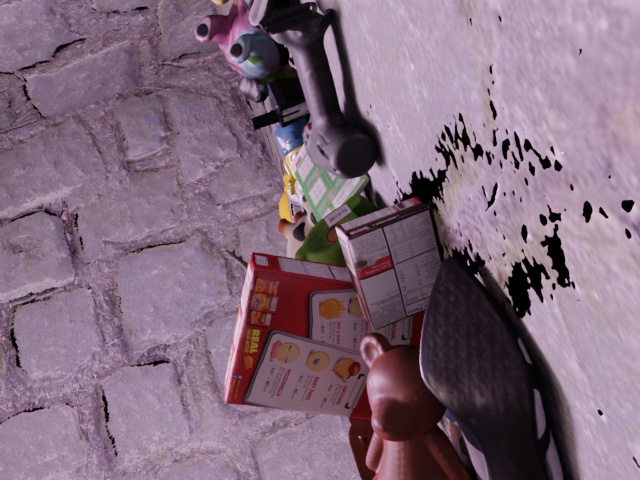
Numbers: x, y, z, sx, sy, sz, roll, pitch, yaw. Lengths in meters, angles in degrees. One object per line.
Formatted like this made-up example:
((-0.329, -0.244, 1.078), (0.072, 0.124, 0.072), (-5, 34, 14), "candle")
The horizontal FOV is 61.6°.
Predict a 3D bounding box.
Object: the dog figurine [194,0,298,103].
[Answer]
((-0.087, -0.318, 0.848), (0.109, 0.191, 0.219), (30, -170, 18), "dog figurine")

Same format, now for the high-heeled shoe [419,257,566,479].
((0.155, 0.142, 0.452), (0.145, 0.086, 0.248), (21, -120, -55), "high-heeled shoe")

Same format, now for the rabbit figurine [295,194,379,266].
((0.055, 0.055, 0.713), (0.170, 0.159, 0.121), (54, 173, -29), "rabbit figurine")

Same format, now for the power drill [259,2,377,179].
((-0.008, -0.182, 0.677), (0.232, 0.086, 0.207), (-121, 15, -58), "power drill")

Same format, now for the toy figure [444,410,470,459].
((0.152, 0.174, 0.548), (0.064, 0.058, 0.155), (18, -142, -47), "toy figure")

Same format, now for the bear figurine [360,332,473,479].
((0.079, 0.195, 0.502), (0.120, 0.132, 0.195), (6, 119, 34), "bear figurine")

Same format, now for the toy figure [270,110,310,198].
((-0.022, -0.152, 0.929), (0.082, 0.089, 0.180), (-30, 83, 52), "toy figure")

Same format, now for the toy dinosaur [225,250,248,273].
((0.006, 0.169, 1.067), (0.471, 0.105, 0.199), (43, 169, -15), "toy dinosaur")

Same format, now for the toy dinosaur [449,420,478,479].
((0.180, 0.330, 0.598), (0.192, 0.131, 0.404), (28, 136, 64), "toy dinosaur")

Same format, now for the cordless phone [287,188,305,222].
((-0.001, -0.021, 1.098), (0.147, 0.089, 0.184), (19, 133, 43), "cordless phone")

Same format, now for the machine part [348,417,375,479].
((0.132, 0.401, 1.173), (0.201, 0.087, 0.200), (-61, -40, -58), "machine part")

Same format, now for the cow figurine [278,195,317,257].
((-0.002, -0.003, 0.888), (0.127, 0.085, 0.194), (19, 117, 28), "cow figurine")

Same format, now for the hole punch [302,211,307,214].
((0.026, -0.012, 1.002), (0.115, 0.092, 0.142), (73, 171, -80), "hole punch")

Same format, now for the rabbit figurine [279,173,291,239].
((-0.018, -0.083, 1.220), (0.173, 0.122, 0.162), (-164, 61, -67), "rabbit figurine")

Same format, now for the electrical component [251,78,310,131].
((-0.058, -0.216, 0.857), (0.074, 0.119, 0.048), (75, 173, -74), "electrical component")
